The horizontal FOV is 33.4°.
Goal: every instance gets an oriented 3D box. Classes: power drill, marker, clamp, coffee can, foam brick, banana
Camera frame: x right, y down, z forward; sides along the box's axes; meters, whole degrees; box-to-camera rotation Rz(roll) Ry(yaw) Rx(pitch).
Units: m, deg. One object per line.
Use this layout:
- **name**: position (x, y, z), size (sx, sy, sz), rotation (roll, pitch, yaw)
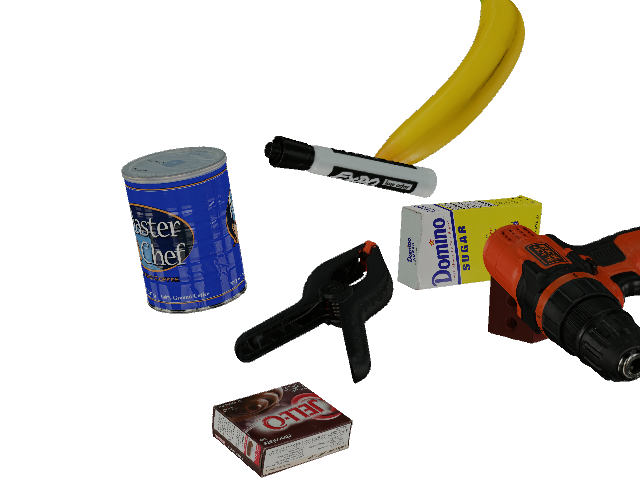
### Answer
- **power drill**: position (0.230, 0.028, 0.747), size (0.187, 0.057, 0.184), rotation (-9, 28, -15)
- **marker**: position (0.020, -0.045, 0.655), size (0.120, 0.020, 0.020), rotation (10, -5, -32)
- **clamp**: position (0.020, 0.060, 0.908), size (0.120, 0.039, 0.171), rotation (18, 45, 30)
- **coffee can**: position (-0.134, -0.012, 1.058), size (0.103, 0.140, 0.103), rotation (-7, 19, 2)
- **foam brick**: position (0.198, 0.053, 1.028), size (0.053, 0.078, 0.051), rotation (12, 19, 41)
- **banana**: position (0.113, -0.127, 0.841), size (0.070, 0.197, 0.037), rotation (1, -38, 50)

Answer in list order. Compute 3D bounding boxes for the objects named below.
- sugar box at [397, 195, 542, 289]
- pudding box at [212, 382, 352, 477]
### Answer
- **sugar box**: position (0.176, 0.002, 1.249), size (0.175, 0.093, 0.048), rotation (-7, 18, -31)
- **pudding box**: position (-0.039, 0.187, 1.068), size (0.113, 0.039, 0.090), rotation (-13, 27, -37)
